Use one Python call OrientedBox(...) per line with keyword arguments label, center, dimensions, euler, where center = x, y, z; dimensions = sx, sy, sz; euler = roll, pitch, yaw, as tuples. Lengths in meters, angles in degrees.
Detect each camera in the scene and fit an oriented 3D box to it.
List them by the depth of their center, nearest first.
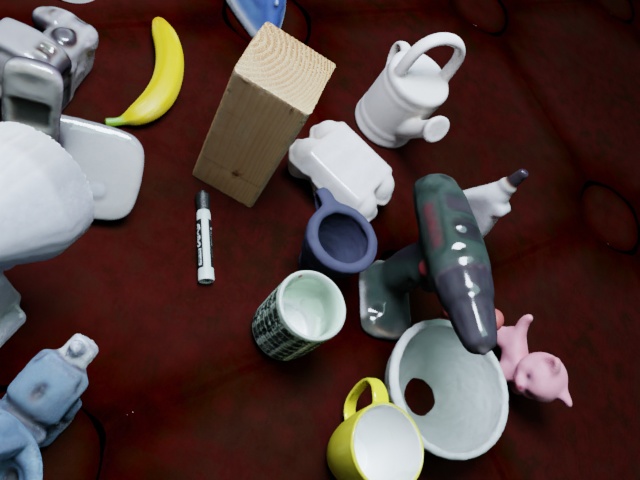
OrientedBox(label="camera", center=(-0.346, -0.217, 0.650), dimensions=(0.137, 0.100, 0.143), euler=(28, 57, -11))

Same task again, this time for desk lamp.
OrientedBox(label="desk lamp", center=(-0.299, 0.025, 0.483), dimensions=(0.118, 0.213, 0.203), euler=(35, 55, -6))

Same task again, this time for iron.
OrientedBox(label="iron", center=(-0.085, -0.436, 0.863), dimensions=(0.119, 0.141, 0.258), euler=(-6, 68, -28))

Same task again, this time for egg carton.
OrientedBox(label="egg carton", center=(0.030, -0.093, 0.792), dimensions=(0.150, 0.069, 0.107), euler=(43, 55, -1))

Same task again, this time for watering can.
OrientedBox(label="watering can", center=(0.141, -0.220, 0.834), dimensions=(0.101, 0.193, 0.173), euler=(-25, 78, -33))

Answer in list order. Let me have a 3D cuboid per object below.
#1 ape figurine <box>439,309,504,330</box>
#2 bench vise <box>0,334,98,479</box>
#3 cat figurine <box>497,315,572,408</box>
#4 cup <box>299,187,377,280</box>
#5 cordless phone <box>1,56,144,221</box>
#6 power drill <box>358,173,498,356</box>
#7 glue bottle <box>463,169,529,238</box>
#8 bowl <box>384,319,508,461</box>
OrientedBox(label="ape figurine", center=(0.206, 0.113, 0.761), dimensions=(0.076, 0.092, 0.078), euler=(0, 65, -26))
OrientedBox(label="bench vise", center=(-0.261, 0.147, 0.437), dimensions=(0.122, 0.219, 0.207), euler=(23, 58, -14))
OrientedBox(label="cat figurine", center=(0.278, 0.162, 0.757), dimensions=(0.067, 0.117, 0.128), euler=(3, 64, -24))
OrientedBox(label="cup", center=(0.007, 0.003, 0.717), dimensions=(0.092, 0.094, 0.117), euler=(-12, 71, -30))
OrientedBox(label="cordless phone", center=(-0.253, -0.101, 0.587), dimensions=(0.148, 0.184, 0.094), euler=(8, 62, -23))
OrientedBox(label="power drill", center=(0.125, 0.047, 0.684), dimensions=(0.076, 0.208, 0.229), euler=(10, 62, -21))
OrientedBox(label="glue bottle", center=(0.231, -0.051, 0.807), dimensions=(0.037, 0.173, 0.078), euler=(-28, 80, -34))
OrientedBox(label="bowl", center=(0.143, 0.186, 0.704), dimensions=(0.168, 0.074, 0.167), euler=(11, 61, -21))
